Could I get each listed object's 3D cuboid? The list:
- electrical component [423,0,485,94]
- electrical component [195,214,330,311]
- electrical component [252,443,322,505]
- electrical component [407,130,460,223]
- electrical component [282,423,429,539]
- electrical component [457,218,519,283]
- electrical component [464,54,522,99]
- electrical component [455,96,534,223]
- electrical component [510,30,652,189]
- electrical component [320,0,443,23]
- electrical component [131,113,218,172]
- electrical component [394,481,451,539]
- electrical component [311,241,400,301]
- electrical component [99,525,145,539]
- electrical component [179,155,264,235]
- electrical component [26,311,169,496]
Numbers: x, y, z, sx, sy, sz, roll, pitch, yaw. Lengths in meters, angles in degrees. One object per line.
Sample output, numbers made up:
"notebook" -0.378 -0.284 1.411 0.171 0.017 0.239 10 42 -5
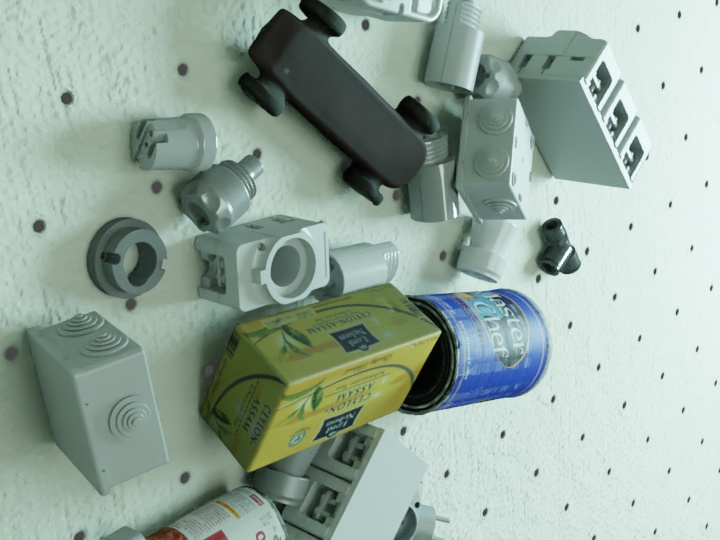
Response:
"electrical component" 0.084 -0.196 0.921 0.043 0.043 0.081 10 92 -48
"electrical component" -0.068 -0.006 0.796 0.089 0.056 0.050 -18 113 -44
"electrical component" -0.059 0.154 0.857 0.045 0.045 0.055 22 84 -48
"electrical component" 0.061 -0.086 0.925 0.043 0.043 0.081 -26 118 -41
"electrical component" -0.017 0.205 0.898 0.089 0.062 0.150 46 66 -49
"electrical component" 0.118 -0.020 1.003 0.045 0.045 0.055 28 80 -47
"electrical component" 0.122 -0.169 0.970 0.062 0.043 0.043 6 96 -48
"electrical component" 0.122 -0.097 0.951 0.099 0.048 0.099 45 49 -64
"electrical component" 0.213 -0.154 1.037 0.061 0.089 0.150 -57 135 -20
"electrical component" 0.013 -0.223 0.824 0.095 0.059 0.053 1 100 -48
"electrical component" -0.126 -0.085 0.726 0.046 0.040 0.040 -9 107 -40
"electrical component" 0.043 0.227 0.971 0.079 0.044 0.077 16 88 -13
"electrical component" 0.000 0.000 0.881 0.081 0.043 0.043 -14 110 -45
"electrical component" -0.173 0.225 0.742 0.057 0.058 0.078 -25 118 -44
"electrical component" -0.095 -0.058 0.763 0.062 0.043 0.043 -46 130 -31
"electrical component" -0.166 0.081 0.682 0.048 0.100 0.099 -21 115 -29
